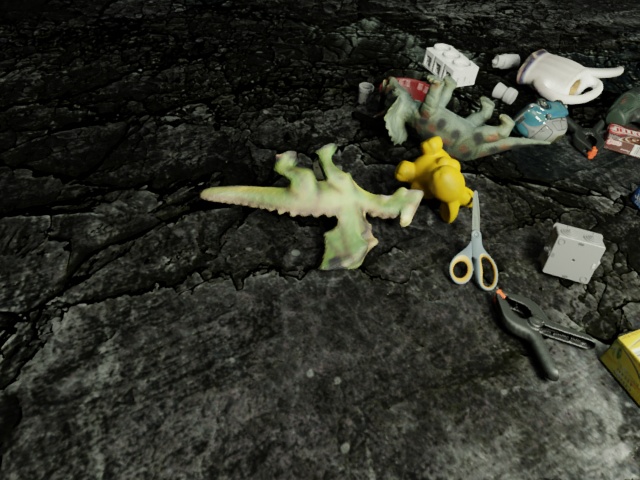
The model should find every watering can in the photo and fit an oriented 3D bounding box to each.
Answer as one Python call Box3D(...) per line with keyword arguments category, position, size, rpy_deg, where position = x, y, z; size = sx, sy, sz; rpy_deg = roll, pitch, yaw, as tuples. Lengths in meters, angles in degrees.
Box3D(category="watering can", position=(0.723, -0.480, 1.504), size=(0.352, 0.101, 0.227), rpy_deg=(-30, 55, -32))

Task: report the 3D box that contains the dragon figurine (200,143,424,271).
Box3D(category="dragon figurine", position=(0.003, -0.049, 0.975), size=(0.412, 0.119, 0.247), rpy_deg=(-17, 57, -17))
